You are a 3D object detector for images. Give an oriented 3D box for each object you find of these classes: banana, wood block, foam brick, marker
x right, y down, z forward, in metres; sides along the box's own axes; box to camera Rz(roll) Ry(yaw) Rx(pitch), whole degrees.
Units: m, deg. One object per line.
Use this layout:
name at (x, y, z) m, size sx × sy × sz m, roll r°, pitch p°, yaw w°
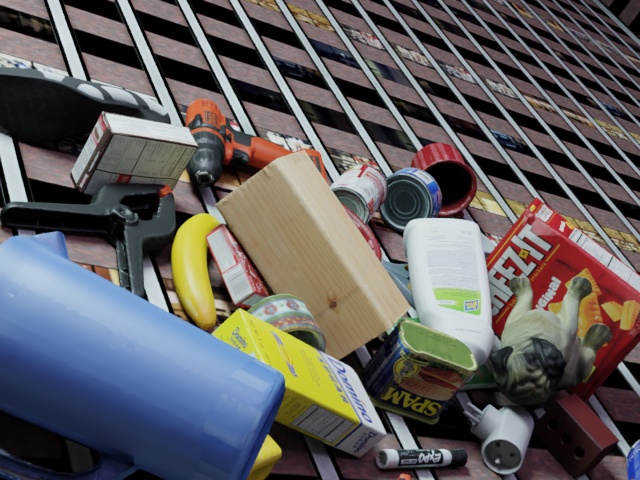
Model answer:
banana at (-0.125, 0.021, 1.127) m, size 0.069 × 0.037 × 0.197 m, roll 29°, pitch 28°, yaw -11°
wood block at (-0.006, 0.018, 1.127) m, size 0.206 × 0.091 × 0.090 m, roll 56°, pitch 22°, yaw 2°
foam brick at (0.295, 0.225, 1.234) m, size 0.051 × 0.053 × 0.078 m, roll -5°, pitch 46°, yaw -50°
marker at (0.106, 0.220, 1.075) m, size 0.120 × 0.020 × 0.020 m, roll 9°, pitch 36°, yaw -40°

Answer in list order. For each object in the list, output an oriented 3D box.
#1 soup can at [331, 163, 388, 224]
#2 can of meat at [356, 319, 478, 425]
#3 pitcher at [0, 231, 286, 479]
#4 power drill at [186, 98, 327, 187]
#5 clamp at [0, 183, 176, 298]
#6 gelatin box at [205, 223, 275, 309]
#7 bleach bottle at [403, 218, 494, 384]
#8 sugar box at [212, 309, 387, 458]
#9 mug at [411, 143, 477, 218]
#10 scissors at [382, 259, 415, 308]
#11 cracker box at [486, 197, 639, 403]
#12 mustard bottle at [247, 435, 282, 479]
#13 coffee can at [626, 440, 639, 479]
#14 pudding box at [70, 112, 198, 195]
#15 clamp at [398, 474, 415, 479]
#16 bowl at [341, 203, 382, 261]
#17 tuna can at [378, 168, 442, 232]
soup can at (0.045, -0.053, 1.396) m, size 0.068 × 0.069 × 0.102 m, roll 35°, pitch 28°, yaw 2°
can of meat at (0.104, 0.139, 1.132) m, size 0.102 × 0.084 × 0.057 m, roll 22°, pitch 30°, yaw -22°
pitcher at (-0.159, 0.112, 0.812) m, size 0.243 × 0.149 × 0.145 m, roll 24°, pitch 19°, yaw 5°
power drill at (-0.084, -0.097, 1.339) m, size 0.187 × 0.057 × 0.184 m, roll 23°, pitch 29°, yaw -20°
clamp at (-0.216, -0.018, 1.093) m, size 0.164 × 0.036 × 0.209 m, roll 32°, pitch 29°, yaw 0°
gelatin box at (-0.078, 0.030, 1.131) m, size 0.073 × 0.030 × 0.089 m, roll 23°, pitch 37°, yaw -61°
bleach bottle at (0.151, 0.073, 1.270) m, size 0.102 × 0.068 × 0.250 m, roll 1°, pitch 37°, yaw 3°
sugar box at (-0.017, 0.136, 0.999) m, size 0.176 × 0.048 × 0.093 m, roll 29°, pitch 23°, yaw -43°
mug at (0.185, -0.085, 1.591) m, size 0.117 × 0.093 × 0.081 m, roll 56°, pitch 12°, yaw -27°
scissors at (0.079, 0.043, 1.335) m, size 0.201 × 0.016 × 0.096 m, roll 19°, pitch 31°, yaw -25°
cracker box at (0.307, 0.077, 1.365) m, size 0.214 × 0.164 × 0.072 m, roll 38°, pitch 26°, yaw 9°
mustard bottle at (-0.126, 0.140, 0.912) m, size 0.192 × 0.058 × 0.096 m, roll 44°, pitch 34°, yaw 20°
coffee can at (0.394, 0.291, 1.179) m, size 0.103 × 0.103 × 0.140 m, roll 33°, pitch 27°, yaw -2°
pudding box at (-0.201, -0.087, 1.161) m, size 0.113 × 0.090 × 0.039 m, roll 5°, pitch 40°, yaw -42°
clamp at (0.124, 0.286, 0.966) m, size 0.120 × 0.039 × 0.171 m, roll 14°, pitch 33°, yaw -35°
bowl at (-0.008, 0.002, 1.264) m, size 0.162 × 0.055 × 0.162 m, roll 26°, pitch 28°, yaw -15°
tuna can at (0.121, -0.054, 1.461) m, size 0.086 × 0.086 × 0.033 m, roll 40°, pitch 30°, yaw 12°
